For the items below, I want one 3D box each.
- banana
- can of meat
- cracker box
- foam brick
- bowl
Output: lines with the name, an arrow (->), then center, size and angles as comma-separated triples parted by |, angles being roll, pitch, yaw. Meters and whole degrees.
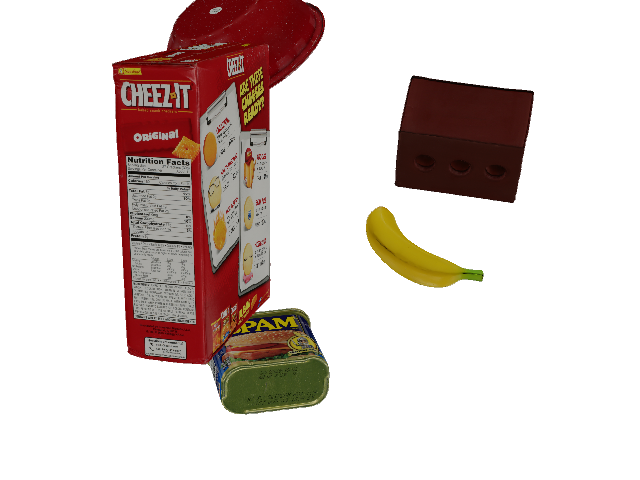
banana -> 0.094, 0.009, 1.183 | 0.069, 0.037, 0.198 | 2, 23, -33
can of meat -> -0.049, 0.109, 0.957 | 0.102, 0.057, 0.084 | -5, 27, -14
cracker box -> -0.092, -0.035, 0.805 | 0.072, 0.214, 0.164 | 3, 15, 14
foam brick -> 0.089, -0.063, 0.667 | 0.078, 0.051, 0.053 | 8, -39, 7
bowl -> -0.080, -0.186, 0.959 | 0.162, 0.162, 0.055 | 0, -44, 36
